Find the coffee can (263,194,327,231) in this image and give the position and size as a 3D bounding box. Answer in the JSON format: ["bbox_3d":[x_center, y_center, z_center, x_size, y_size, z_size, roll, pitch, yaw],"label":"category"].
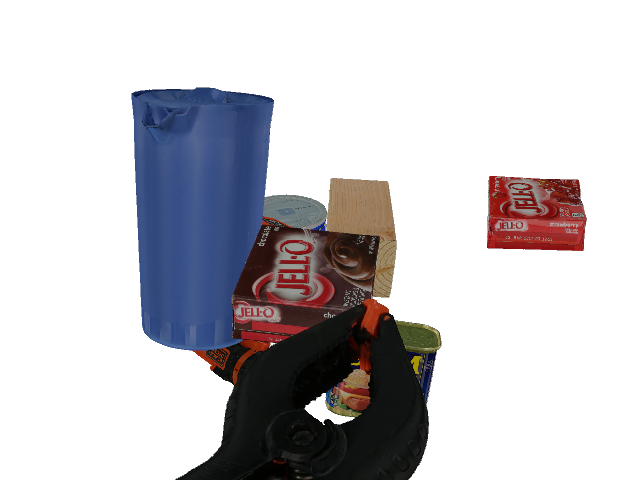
[{"bbox_3d":[-0.044,0.024,1.384,0.103,0.140,0.103,1,26,-1],"label":"coffee can"}]

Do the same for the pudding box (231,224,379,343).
[{"bbox_3d":[-0.008,0.031,0.741,0.090,0.039,0.113,6,25,5],"label":"pudding box"}]

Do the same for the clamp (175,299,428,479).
[{"bbox_3d":[0.000,0.091,0.393,0.120,0.039,0.171,26,50,19],"label":"clamp"}]

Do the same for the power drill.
[{"bbox_3d":[-0.062,0.077,1.180,0.185,0.188,0.057,28,11,40],"label":"power drill"}]

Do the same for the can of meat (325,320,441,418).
[{"bbox_3d":[0.058,0.124,1.020,0.102,0.084,0.057,8,19,-1],"label":"can of meat"}]

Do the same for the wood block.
[{"bbox_3d":[0.056,-0.008,1.539,0.091,0.090,0.206,4,26,-2],"label":"wood block"}]

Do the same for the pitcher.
[{"bbox_3d":[-0.110,-0.026,1.033,0.149,0.243,0.145,-2,15,-19],"label":"pitcher"}]

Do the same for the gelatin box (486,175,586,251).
[{"bbox_3d":[0.168,-0.023,0.839,0.073,0.030,0.089,3,24,9],"label":"gelatin box"}]
